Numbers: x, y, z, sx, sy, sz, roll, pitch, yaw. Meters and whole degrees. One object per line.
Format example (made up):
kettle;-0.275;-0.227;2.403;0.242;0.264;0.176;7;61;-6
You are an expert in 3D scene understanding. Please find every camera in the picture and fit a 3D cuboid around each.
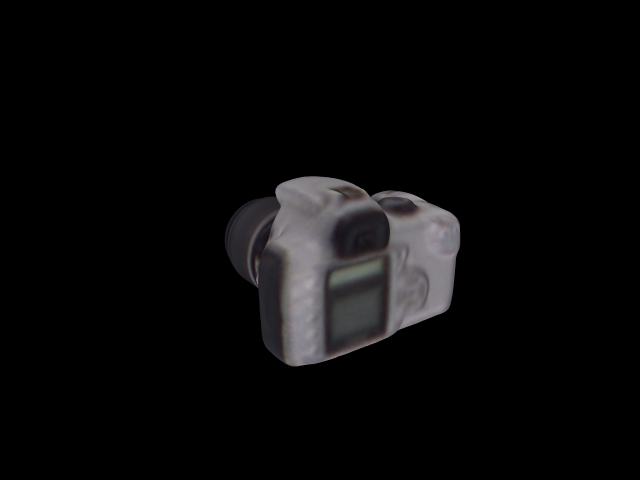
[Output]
camera;0.004;0.001;0.400;0.143;0.101;0.136;-14;24;-33
